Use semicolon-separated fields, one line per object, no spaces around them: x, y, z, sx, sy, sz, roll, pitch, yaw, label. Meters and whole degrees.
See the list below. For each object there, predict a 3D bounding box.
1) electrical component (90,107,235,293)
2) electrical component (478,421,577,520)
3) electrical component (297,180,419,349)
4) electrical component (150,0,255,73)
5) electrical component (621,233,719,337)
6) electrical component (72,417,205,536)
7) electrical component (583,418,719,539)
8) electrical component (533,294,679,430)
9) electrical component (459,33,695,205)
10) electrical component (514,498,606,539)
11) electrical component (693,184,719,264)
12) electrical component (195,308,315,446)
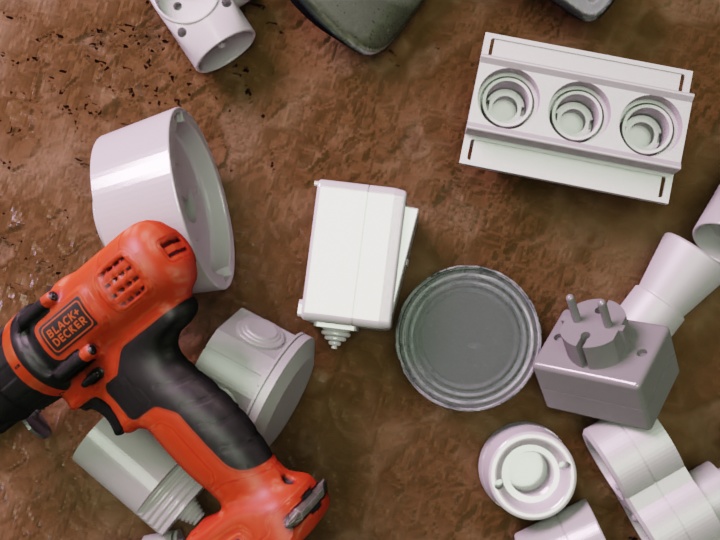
-0.119;-0.034;0.624;0.060;0.108;0.108;-13;85;7;electrical component
0.099;0.118;0.629;0.055;0.047;0.055;0;85;3;electrical component
0.000;0.000;0.636;0.061;0.061;0.096;7;86;3;electrical component
-0.088;-0.175;0.663;0.079;0.044;0.077;-34;85;-1;electrical component
0.180;0.016;0.638;0.044;0.044;0.065;37;92;5;electrical component
-0.126;0.122;0.641;0.081;0.043;0.043;39;88;5;electrical component
0.196;0.135;0.621;0.074;0.052;0.138;-30;85;0;electrical component
0.135;0.042;0.604;0.066;0.076;0.047;9;49;37;electrical component
0.125;-0.087;0.636;0.121;0.063;0.078;12;86;3;electrical component
0.121;0.167;0.622;0.047;0.055;0.055;-24;85;4;electrical component
0.244;-0.031;0.633;0.079;0.044;0.077;42;70;-18;electrical component
-0.064;0.066;0.626;0.051;0.080;0.080;27;87;10;electrical component
